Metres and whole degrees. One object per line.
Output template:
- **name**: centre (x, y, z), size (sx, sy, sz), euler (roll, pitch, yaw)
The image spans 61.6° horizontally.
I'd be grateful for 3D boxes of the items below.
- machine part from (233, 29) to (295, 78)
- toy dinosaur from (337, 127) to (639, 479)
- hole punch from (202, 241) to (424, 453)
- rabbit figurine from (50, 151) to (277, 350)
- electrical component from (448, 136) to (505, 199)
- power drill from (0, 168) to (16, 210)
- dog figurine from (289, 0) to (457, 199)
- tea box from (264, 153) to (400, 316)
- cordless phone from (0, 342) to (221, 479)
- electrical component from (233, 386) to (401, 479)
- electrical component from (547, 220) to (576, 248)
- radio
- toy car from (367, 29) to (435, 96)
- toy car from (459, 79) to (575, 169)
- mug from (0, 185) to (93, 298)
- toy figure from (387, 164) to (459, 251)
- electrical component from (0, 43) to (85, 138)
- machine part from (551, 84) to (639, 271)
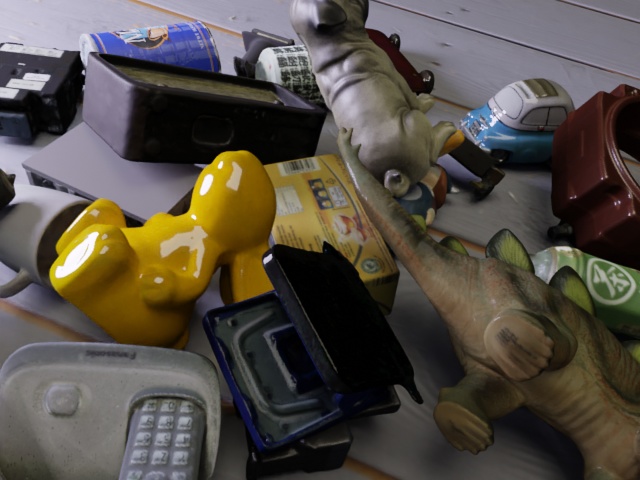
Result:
- **machine part**: centre (-0.087, -0.270, 0.790), size (0.084, 0.039, 0.139), euler (20, 44, -3)
- **toy dinosaur**: centre (0.158, 0.079, 0.416), size (0.471, 0.105, 0.198), euler (47, 30, 6)
- **hole punch**: centre (-0.007, 0.073, 0.377), size (0.115, 0.092, 0.142), euler (10, 40, -54)
- **rabbit figurine**: centre (-0.098, 0.009, 0.428), size (0.173, 0.122, 0.162), euler (-45, 107, -10)
- **electrical component**: centre (0.173, -0.097, 0.653), size (0.102, 0.045, 0.078), euler (38, 11, -3)
- **power drill**: centre (-0.389, -0.035, 0.455), size (0.232, 0.085, 0.207), euler (-36, 62, -15)
- **dog figurine**: centre (0.035, -0.150, 0.532), size (0.121, 0.190, 0.172), euler (-33, 38, 16)
- **tea box**: centre (-0.001, -0.002, 0.520), size (0.098, 0.068, 0.170), euler (-11, 50, -12)
- **cordless phone**: centre (-0.141, 0.160, 0.336), size (0.147, 0.088, 0.184), euler (5, 50, -7)
- **electrical component**: centre (-0.003, 0.131, 0.410), size (0.119, 0.047, 0.075), euler (-8, 49, -18)
- **electrical component**: centre (0.311, -0.003, 0.617), size (0.094, 0.021, 0.063), euler (-8, 49, -19)
- **radio**: centre (-0.115, -0.131, 0.566), size (0.229, 0.073, 0.131), euler (-4, 30, -37)
- **toy car**: centre (0.099, -0.263, 0.805), size (0.089, 0.053, 0.202), euler (2, 41, -23)
- **toy car**: centre (0.273, -0.160, 0.706), size (0.162, 0.102, 0.109), euler (-1, 46, -14)
- **mug**: centre (-0.262, 0.000, 0.474), size (0.107, 0.080, 0.109), euler (19, 58, 21)
- **toy figure**: centre (0.107, -0.045, 0.595), size (0.064, 0.057, 0.154), euler (36, 49, 10)
- **electrical component**: centre (-0.351, -0.174, 0.632), size (0.115, 0.058, 0.134), euler (5, 46, -3)
- **machine part**: centre (0.366, -0.062, 0.595), size (0.201, 0.087, 0.201), euler (23, 58, -9)
